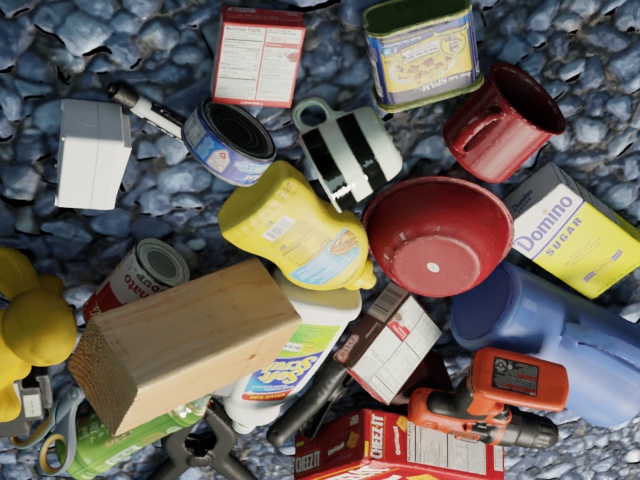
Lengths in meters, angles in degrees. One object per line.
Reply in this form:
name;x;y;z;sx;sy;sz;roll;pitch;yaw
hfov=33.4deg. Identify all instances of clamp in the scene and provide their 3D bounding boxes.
clamp;-0.141;0.266;1.329;0.164;0.036;0.210;2;132;-16
clamp;0.004;0.175;1.240;0.172;0.039;0.120;-57;165;16

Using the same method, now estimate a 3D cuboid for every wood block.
wood block;-0.132;0.103;1.063;0.205;0.090;0.091;-20;154;-41

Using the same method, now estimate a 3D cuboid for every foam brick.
foam brick;0.112;0.171;1.292;0.078;0.051;0.053;-40;130;22

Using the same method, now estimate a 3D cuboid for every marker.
marker;-0.145;-0.111;0.983;0.121;0.020;0.020;31;119;-35

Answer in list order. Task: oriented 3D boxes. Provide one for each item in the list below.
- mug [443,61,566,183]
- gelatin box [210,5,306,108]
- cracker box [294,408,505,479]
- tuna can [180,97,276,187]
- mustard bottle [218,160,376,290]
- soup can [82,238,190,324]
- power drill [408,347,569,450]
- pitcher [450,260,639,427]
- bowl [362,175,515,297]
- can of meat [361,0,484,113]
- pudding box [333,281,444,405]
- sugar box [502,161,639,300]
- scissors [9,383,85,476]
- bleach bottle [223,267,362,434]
mug;0.165;-0.106;1.007;0.082;0.093;0.117;-47;165;34
gelatin box;-0.057;-0.163;0.949;0.073;0.030;0.089;2;133;-13
cracker box;0.098;0.277;1.336;0.213;0.072;0.164;15;152;-27
tuna can;-0.082;-0.090;0.972;0.086;0.086;0.034;24;122;-31
mustard bottle;-0.007;0.001;1.096;0.096;0.058;0.191;-41;128;17
soup can;-0.188;0.055;1.097;0.068;0.068;0.102;26;121;-33
power drill;0.207;0.186;1.195;0.184;0.057;0.188;12;152;-7
pitcher;0.275;0.115;1.220;0.242;0.145;0.149;27;122;-30
bowl;0.121;0.009;1.109;0.162;0.055;0.162;5;136;5
can of meat;0.091;-0.172;0.958;0.102;0.057;0.084;-16;132;0
pudding box;0.079;0.118;1.208;0.113;0.039;0.090;-50;132;-9
sugar box;0.275;-0.007;1.167;0.176;0.048;0.093;28;121;-35
scissors;-0.271;0.194;1.205;0.202;0.096;0.016;-34;168;20
bleach bottle;-0.044;0.137;1.215;0.102;0.068;0.251;8;132;-20
